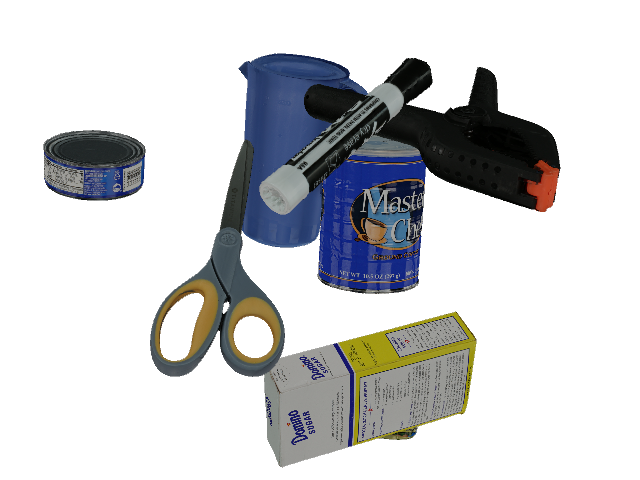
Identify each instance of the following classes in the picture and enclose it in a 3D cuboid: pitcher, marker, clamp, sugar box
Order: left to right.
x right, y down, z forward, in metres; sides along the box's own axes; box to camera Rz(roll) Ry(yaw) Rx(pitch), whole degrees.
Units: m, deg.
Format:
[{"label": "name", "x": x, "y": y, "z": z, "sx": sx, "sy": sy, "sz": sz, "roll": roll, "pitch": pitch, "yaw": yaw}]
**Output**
[{"label": "pitcher", "x": -0.032, "y": -0.116, "z": 1.406, "sx": 0.144, "sy": 0.243, "sz": 0.149, "roll": -2, "pitch": 24, "yaw": -23}, {"label": "marker", "x": 0.016, "y": -0.054, "z": 0.523, "sx": 0.020, "sy": 0.020, "sz": 0.121, "roll": 0, "pitch": 36, "yaw": 51}, {"label": "sugar box", "x": 0.041, "y": 0.125, "z": 0.902, "sx": 0.176, "sy": 0.093, "sz": 0.048, "roll": -11, "pitch": 39, "yaw": -15}, {"label": "clamp", "x": 0.090, "y": -0.076, "z": 0.753, "sx": 0.164, "sy": 0.036, "sz": 0.210, "roll": -7, "pitch": 30, "yaw": -17}]

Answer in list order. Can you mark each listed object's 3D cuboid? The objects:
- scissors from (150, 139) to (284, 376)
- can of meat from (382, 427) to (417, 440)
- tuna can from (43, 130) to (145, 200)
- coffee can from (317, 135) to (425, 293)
[{"label": "scissors", "x": -0.049, "y": 0.015, "z": 0.737, "sx": 0.096, "sy": 0.201, "sz": 0.016, "roll": 21, "pitch": -35, "yaw": 8}, {"label": "can of meat", "x": 0.062, "y": 0.163, "z": 1.142, "sx": 0.102, "sy": 0.084, "sz": 0.057, "roll": 8, "pitch": 21, "yaw": -10}, {"label": "tuna can", "x": -0.194, "y": -0.065, "z": 0.916, "sx": 0.086, "sy": 0.034, "sz": 0.086, "roll": 5, "pitch": 24, "yaw": -3}, {"label": "coffee can", "x": 0.051, "y": -0.029, "z": 1.052, "sx": 0.103, "sy": 0.140, "sz": 0.103, "roll": 2, "pitch": 14, "yaw": -1}]
